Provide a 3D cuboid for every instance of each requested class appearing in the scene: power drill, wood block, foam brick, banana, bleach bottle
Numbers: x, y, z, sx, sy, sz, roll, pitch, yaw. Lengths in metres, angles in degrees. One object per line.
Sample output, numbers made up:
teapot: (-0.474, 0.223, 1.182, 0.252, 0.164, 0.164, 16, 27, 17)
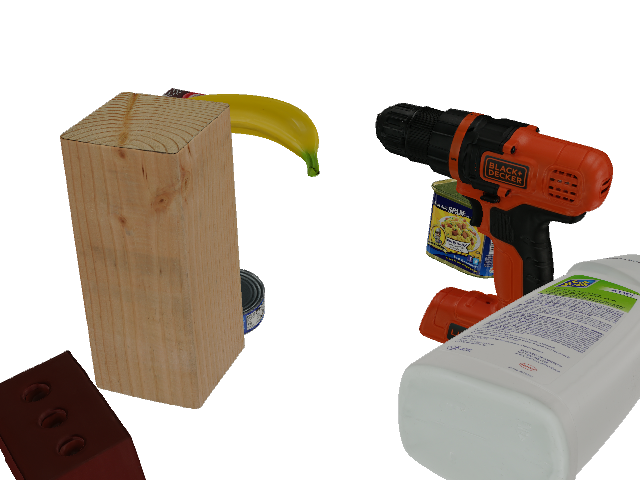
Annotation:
power drill: (0.120, -0.005, 0.813, 0.185, 0.188, 0.057, 20, 35, 30)
wood block: (-0.117, 0.008, 0.778, 0.090, 0.206, 0.090, 9, 31, 18)
foam brick: (-0.128, 0.105, 0.534, 0.052, 0.051, 0.078, -26, 42, -24)
banana: (-0.080, -0.109, 0.998, 0.198, 0.037, 0.069, 12, 47, 23)
bleach bottle: (0.154, 0.062, 0.616, 0.103, 0.068, 0.250, 16, 27, 37)

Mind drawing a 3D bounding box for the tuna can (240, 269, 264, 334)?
tuna can: (-0.104, 0.068, 1.177, 0.086, 0.034, 0.086, 1, 37, -1)

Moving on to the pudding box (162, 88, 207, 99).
pudding box: (-0.155, -0.137, 1.244, 0.090, 0.039, 0.113, 11, 31, 14)

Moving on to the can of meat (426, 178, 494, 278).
can of meat: (0.167, -0.013, 1.189, 0.057, 0.084, 0.102, -13, 28, -38)
